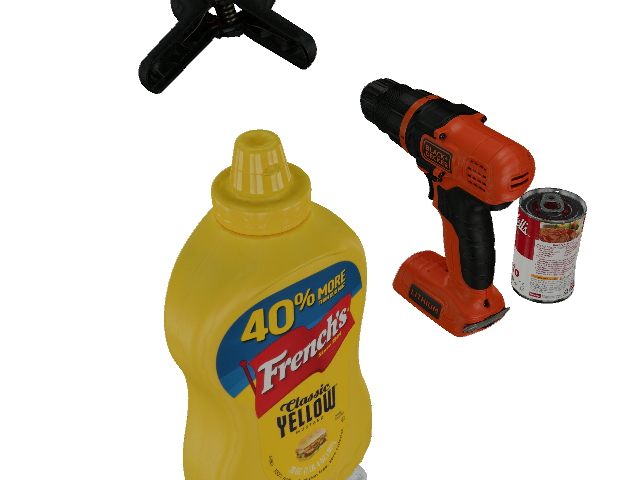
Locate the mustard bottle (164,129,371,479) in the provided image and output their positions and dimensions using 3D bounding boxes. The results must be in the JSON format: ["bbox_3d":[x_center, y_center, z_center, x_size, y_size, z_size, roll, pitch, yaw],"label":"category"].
[{"bbox_3d":[-0.022,0.038,0.475,0.096,0.192,0.058,-25,40,-29],"label":"mustard bottle"}]

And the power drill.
[{"bbox_3d":[0.096,-0.028,0.878,0.057,0.188,0.185,-23,39,-25],"label":"power drill"}]

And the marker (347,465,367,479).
[{"bbox_3d":[-0.004,0.153,0.836,0.020,0.020,0.121,0,26,-35],"label":"marker"}]

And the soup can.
[{"bbox_3d":[0.235,0.005,1.105,0.068,0.102,0.068,0,32,0],"label":"soup can"}]

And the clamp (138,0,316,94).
[{"bbox_3d":[-0.059,-0.163,0.767,0.120,0.039,0.171,1,44,3],"label":"clamp"}]
